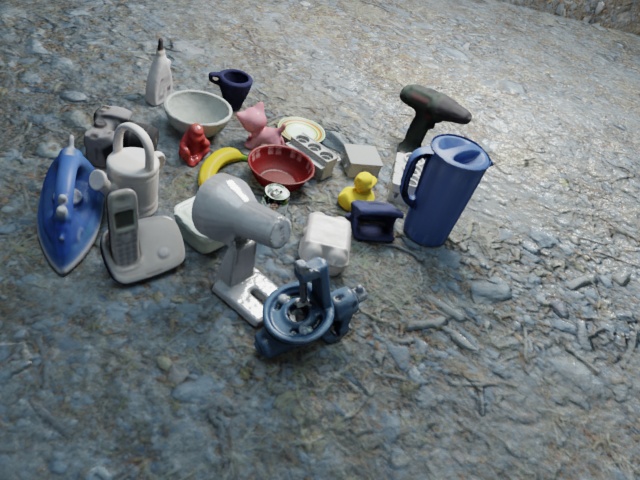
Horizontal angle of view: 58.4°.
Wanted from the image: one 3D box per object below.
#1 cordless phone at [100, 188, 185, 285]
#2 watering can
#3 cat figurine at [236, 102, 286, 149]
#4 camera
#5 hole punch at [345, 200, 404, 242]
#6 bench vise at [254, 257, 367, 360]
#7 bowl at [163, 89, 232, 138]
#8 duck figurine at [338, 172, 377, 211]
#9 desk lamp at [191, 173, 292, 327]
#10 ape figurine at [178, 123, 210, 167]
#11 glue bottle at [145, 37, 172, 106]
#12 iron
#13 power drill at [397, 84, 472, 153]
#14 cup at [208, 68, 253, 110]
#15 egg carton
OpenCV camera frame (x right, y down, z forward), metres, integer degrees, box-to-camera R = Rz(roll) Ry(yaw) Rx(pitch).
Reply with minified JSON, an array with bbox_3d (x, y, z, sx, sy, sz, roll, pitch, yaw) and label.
[{"bbox_3d":[-0.315,-0.020,1.023,0.148,0.185,0.094,-23,54,-37],"label":"cordless phone"},{"bbox_3d":[-0.371,-0.137,1.128,0.101,0.194,0.173,16,40,-1],"label":"watering can"},{"bbox_3d":[-0.145,-0.284,1.431,0.128,0.118,0.067,16,40,-2],"label":"cat figurine"},{"bbox_3d":[-0.440,-0.235,1.286,0.137,0.101,0.143,12,41,-6],"label":"camera"},{"bbox_3d":[0.122,-0.059,1.292,0.109,0.091,0.101,3,42,-16],"label":"hole punch"},{"bbox_3d":[-0.010,0.094,0.976,0.121,0.220,0.208,37,44,22],"label":"bench vise"},{"bbox_3d":[-0.306,-0.303,1.429,0.167,0.075,0.167,10,41,-8],"label":"bowl"},{"bbox_3d":[0.093,-0.120,1.355,0.105,0.086,0.077,-21,53,-36],"label":"duck figurine"},{"bbox_3d":[-0.133,0.009,1.032,0.202,0.213,0.118,36,44,21],"label":"desk lamp"},{"bbox_3d":[-0.293,-0.230,1.338,0.078,0.092,0.076,-10,47,-28],"label":"ape figurine"},{"bbox_3d":[-0.408,-0.433,1.463,0.037,0.173,0.078,27,42,12],"label":"glue bottle"},{"bbox_3d":[-0.468,-0.073,1.063,0.119,0.141,0.258,1,43,-18],"label":"iron"},{"bbox_3d":[0.290,-0.307,1.538,0.076,0.208,0.229,-19,52,-34],"label":"power drill"},{"bbox_3d":[-0.246,-0.404,1.547,0.118,0.095,0.091,10,41,-8],"label":"cup"},{"bbox_3d":[0.011,0.004,1.199,0.107,0.069,0.150,13,41,-5],"label":"egg carton"}]
